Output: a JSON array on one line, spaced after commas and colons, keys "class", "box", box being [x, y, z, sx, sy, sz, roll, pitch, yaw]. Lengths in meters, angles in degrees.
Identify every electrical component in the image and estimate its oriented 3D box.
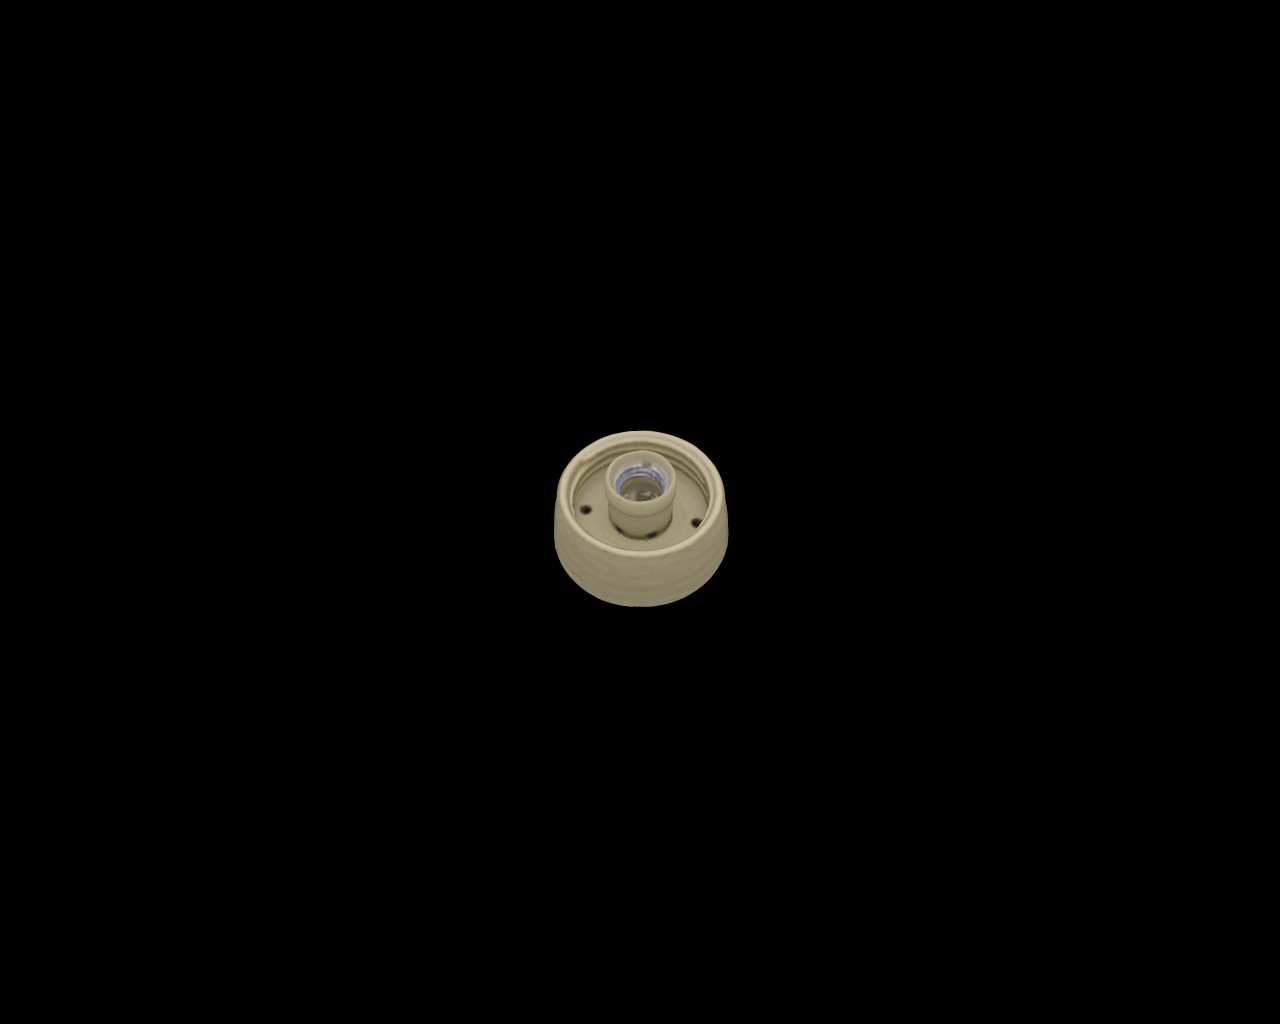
[{"class": "electrical component", "box": [0.001, -0.003, 0.650, 0.108, 0.108, 0.060, 0, -38, 0]}]
